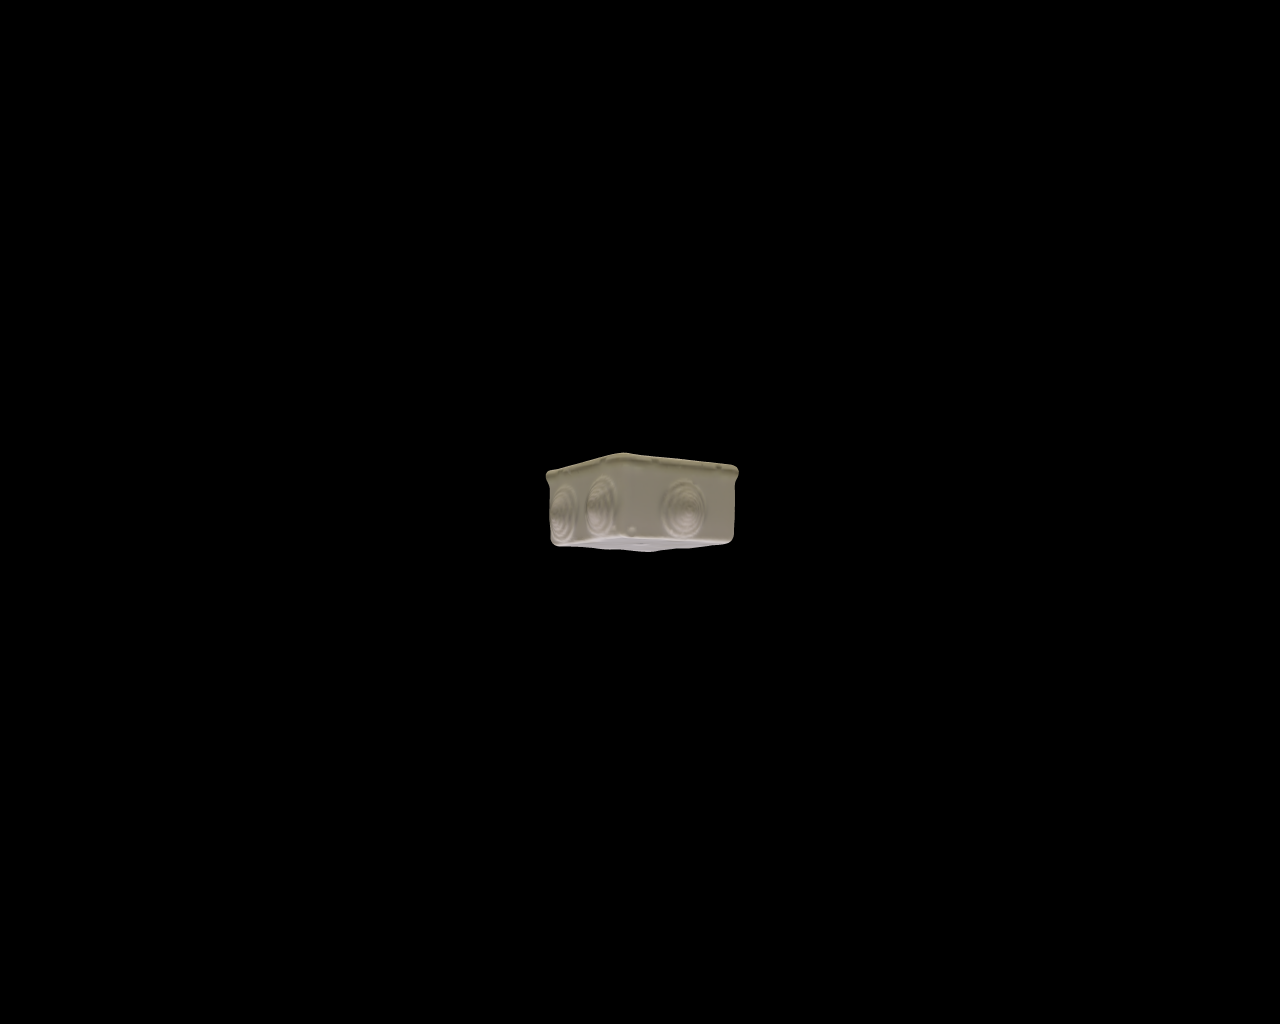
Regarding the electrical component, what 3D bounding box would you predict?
[{"bbox_3d":[0.001,-0.003,0.650,0.100,0.048,0.099,5,-8,-35],"label":"electrical component"}]
